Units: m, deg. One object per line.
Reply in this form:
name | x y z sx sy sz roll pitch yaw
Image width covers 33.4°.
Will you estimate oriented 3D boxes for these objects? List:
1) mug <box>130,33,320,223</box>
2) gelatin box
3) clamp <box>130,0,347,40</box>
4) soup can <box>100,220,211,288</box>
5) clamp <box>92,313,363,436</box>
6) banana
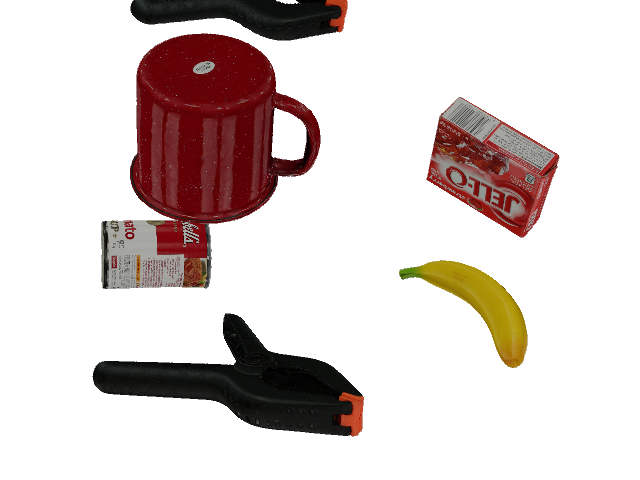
mug | -0.058 -0.068 0.644 0.117 0.081 0.093 11 43 4
gelatin box | 0.124 -0.052 0.777 0.089 0.030 0.073 34 -30 19
clamp | -0.062 -0.214 0.876 0.171 0.120 0.039 10 -27 -6
soup can | -0.162 0.014 1.043 0.102 0.068 0.069 0 0 -14
clamp | -0.050 0.106 0.846 0.210 0.036 0.164 11 20 28
banana | 0.165 0.067 1.117 0.069 0.037 0.198 -35 39 -13
